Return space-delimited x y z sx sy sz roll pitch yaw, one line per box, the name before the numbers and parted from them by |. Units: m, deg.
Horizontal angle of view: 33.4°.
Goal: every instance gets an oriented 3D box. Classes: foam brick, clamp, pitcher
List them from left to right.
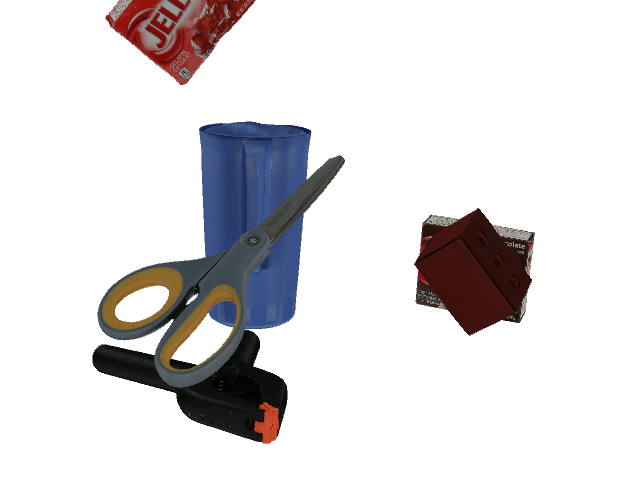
clamp | -0.083 0.121 0.933 0.164 0.036 0.210 -7 17 -36
pitcher | -0.081 -0.019 1.284 0.145 0.243 0.148 12 17 38
foam brick | 0.123 0.026 0.857 0.051 0.078 0.053 -32 10 35

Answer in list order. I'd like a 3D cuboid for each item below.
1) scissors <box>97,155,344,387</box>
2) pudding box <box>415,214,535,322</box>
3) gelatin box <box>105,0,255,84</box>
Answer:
scissors | -0.061 0.005 0.647 0.096 0.016 0.201 12 47 16
pudding box | 0.157 0.028 1.089 0.114 0.090 0.039 9 23 17
gelatin box | -0.104 -0.173 0.798 0.073 0.089 0.030 38 6 -31
